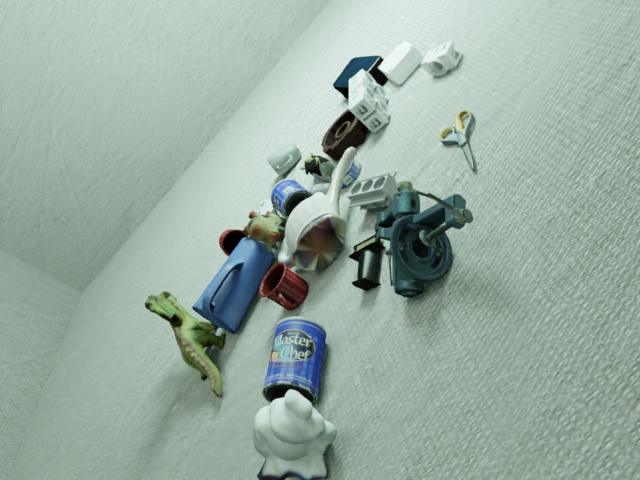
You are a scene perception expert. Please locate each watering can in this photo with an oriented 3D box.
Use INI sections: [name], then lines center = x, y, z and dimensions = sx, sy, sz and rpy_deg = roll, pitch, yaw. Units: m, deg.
[watering can]
center = 0.004, -0.063, 1.251
dimensions = 0.345, 0.103, 0.228
rpy_deg = -55, 24, 10

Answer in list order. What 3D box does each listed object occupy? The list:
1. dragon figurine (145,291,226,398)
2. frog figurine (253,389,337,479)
[dragon figurine]
center = -0.364, 0.239, 1.339
dimensions = 0.122, 0.240, 0.414
rpy_deg = -49, 24, -3
[frog figurine]
center = -0.044, 0.296, 0.825
dimensions = 0.137, 0.157, 0.124
rpy_deg = 6, 21, 23
